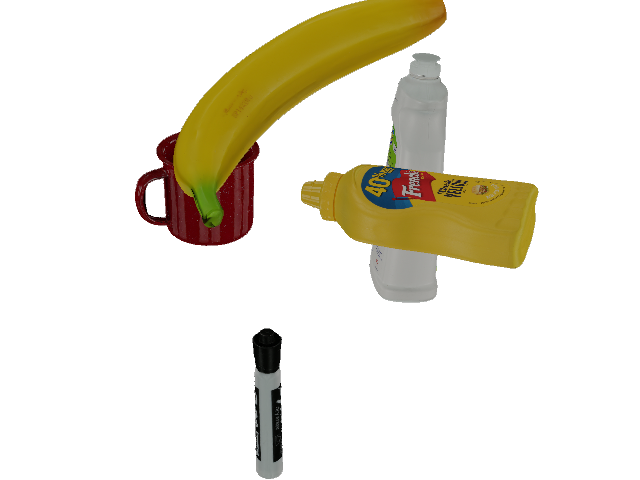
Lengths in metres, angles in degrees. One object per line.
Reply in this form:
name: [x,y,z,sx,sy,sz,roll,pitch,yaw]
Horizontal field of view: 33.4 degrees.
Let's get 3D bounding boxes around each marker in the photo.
marker: [-0.035,0.109,0.712,0.020,0.121,0.020,1,32,-1]

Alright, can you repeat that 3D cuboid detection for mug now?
mug: [-0.113,-0.045,0.976,0.117,0.081,0.093,-15,34,-27]

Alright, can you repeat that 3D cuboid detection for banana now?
banana: [-0.015,-0.080,0.570,0.070,0.197,0.037,33,-27,23]

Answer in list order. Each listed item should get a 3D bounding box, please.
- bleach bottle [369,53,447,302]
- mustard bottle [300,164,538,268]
bleach bottle: [0.098,-0.068,1.115,0.068,0.251,0.102,1,26,-8]
mustard bottle: [0.076,-0.026,0.875,0.192,0.058,0.096,9,31,17]
